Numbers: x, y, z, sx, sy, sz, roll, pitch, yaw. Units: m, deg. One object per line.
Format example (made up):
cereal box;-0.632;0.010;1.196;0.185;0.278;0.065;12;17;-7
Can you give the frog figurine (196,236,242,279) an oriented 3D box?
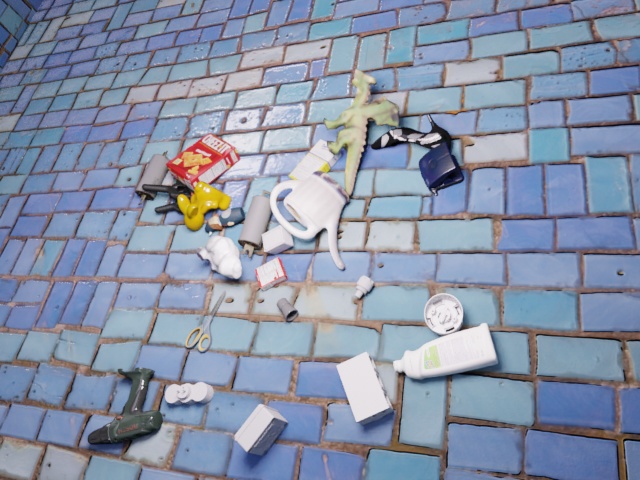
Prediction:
frog figurine;-0.290;0.054;1.617;0.159;0.135;0.124;6;34;45

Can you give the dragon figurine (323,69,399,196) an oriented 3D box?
dragon figurine;0.147;-0.365;1.665;0.240;0.417;0.121;-24;-24;33

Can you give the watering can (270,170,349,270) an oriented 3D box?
watering can;0.005;-0.081;1.606;0.351;0.226;0.102;41;-15;17
